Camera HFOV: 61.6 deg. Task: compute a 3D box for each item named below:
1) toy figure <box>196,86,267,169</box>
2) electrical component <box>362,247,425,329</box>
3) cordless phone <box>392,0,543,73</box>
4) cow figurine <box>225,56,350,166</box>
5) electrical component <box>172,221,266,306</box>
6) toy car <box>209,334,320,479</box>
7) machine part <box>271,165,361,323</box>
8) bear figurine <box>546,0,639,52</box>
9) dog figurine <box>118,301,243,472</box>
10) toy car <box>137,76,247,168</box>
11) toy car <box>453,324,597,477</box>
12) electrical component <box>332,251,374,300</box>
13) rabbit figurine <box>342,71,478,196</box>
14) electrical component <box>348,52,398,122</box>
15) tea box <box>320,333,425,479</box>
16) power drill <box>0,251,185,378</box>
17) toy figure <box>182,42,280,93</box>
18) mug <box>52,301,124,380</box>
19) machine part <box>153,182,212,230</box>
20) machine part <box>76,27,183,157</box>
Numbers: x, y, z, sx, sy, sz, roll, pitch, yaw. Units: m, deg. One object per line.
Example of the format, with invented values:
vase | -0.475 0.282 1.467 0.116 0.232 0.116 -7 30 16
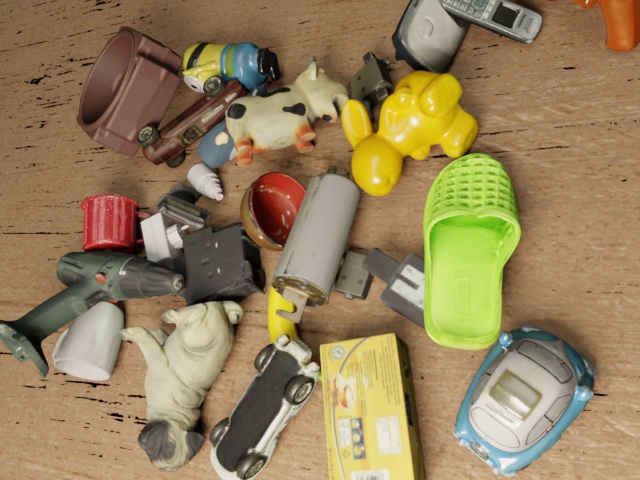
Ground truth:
toy figure | -0.135 -0.184 0.878 0.154 0.057 0.064 -45 36 3
electrical component | 0.110 0.057 0.671 0.119 0.047 0.075 28 81 29
cordless phone | 0.211 -0.295 0.774 0.184 0.088 0.146 25 79 13
cow figurine | -0.048 -0.199 0.821 0.195 0.085 0.127 -15 79 -7
electrical component | -0.152 0.041 0.788 0.134 0.058 0.115 -20 60 14
toy car | -0.070 0.210 0.662 0.074 0.056 0.201 36 100 31
machine part | -0.001 -0.002 0.710 0.079 0.079 0.243 3 55 24
bear figurine | 0.347 -0.346 0.726 0.120 0.131 0.196 -53 41 -7
dog figurine | -0.164 0.191 0.717 0.172 0.121 0.190 -25 75 15
toy car | -0.208 -0.192 0.896 0.202 0.089 0.053 -34 57 5
toy car | 0.205 0.159 0.556 0.109 0.102 0.161 38 84 32
electrical component | 0.048 0.049 0.718 0.094 0.021 0.063 12 73 26
rabbit figurine | 0.099 -0.142 0.724 0.163 0.121 0.173 34 86 36
electrical component | 0.087 -0.235 0.816 0.078 0.045 0.102 -45 50 34
tea box | 0.059 0.201 0.619 0.098 0.068 0.169 -11 63 18
power drill | -0.332 0.089 0.755 0.232 0.085 0.207 12 48 35
toy figure | -0.156 -0.299 0.926 0.180 0.082 0.089 1 61 27
mug | -0.350 0.150 0.819 0.110 0.080 0.107 -8 51 27
machine part | -0.213 -0.053 0.830 0.039 0.084 0.139 -67 21 14
machine part | -0.341 -0.264 0.945 0.201 0.087 0.201 38 102 46
